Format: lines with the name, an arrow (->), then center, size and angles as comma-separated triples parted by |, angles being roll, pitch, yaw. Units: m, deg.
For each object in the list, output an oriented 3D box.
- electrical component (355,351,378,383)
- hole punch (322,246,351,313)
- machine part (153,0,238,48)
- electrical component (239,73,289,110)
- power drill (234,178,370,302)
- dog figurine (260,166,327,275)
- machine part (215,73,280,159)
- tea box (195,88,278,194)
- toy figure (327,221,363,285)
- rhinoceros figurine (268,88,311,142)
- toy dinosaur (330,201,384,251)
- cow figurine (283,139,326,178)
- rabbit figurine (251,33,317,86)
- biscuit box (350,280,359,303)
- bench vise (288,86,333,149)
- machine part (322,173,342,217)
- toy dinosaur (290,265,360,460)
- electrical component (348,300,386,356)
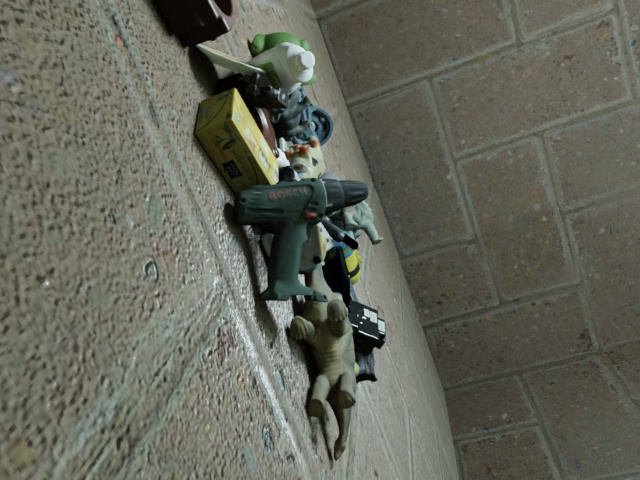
electrical component -> 0.091, 0.276, 1.257 | 0.047, 0.075, 0.119 | 60, 21, -47
hole punch -> 0.018, 0.091, 1.196 | 0.115, 0.092, 0.142 | 81, -6, -47
machine part -> -0.217, -0.432, 0.869 | 0.201, 0.087, 0.200 | -93, 161, -53
electrical component -> -0.098, -0.262, 0.954 | 0.102, 0.078, 0.045 | 7, 87, -68
power drill -> -0.023, 0.000, 0.876 | 0.086, 0.232, 0.207 | -176, -93, -72
dog figurine -> -0.048, -0.044, 1.034 | 0.219, 0.108, 0.191 | -67, 137, -75
machine part -> -0.135, -0.221, 1.006 | 0.179, 0.056, 0.179 | -19, 90, -77
tea box -> -0.132, -0.149, 0.889 | 0.098, 0.068, 0.169 | -95, 161, -46
toy figure -> 0.054, 0.040, 1.410 | 0.089, 0.082, 0.179 | -63, 145, -46
rhinoceros figurine -> -0.084, -0.306, 1.239 | 0.073, 0.112, 0.190 | 55, -9, 24
toy dinosaur -> 0.069, -0.076, 1.570 | 0.404, 0.131, 0.192 | 39, 23, -60
cow figurine -> -0.036, -0.153, 1.234 | 0.195, 0.086, 0.127 | -59, 130, -68
rabbit figurine -> -0.088, -0.406, 1.300 | 0.121, 0.159, 0.170 | 72, 23, -55
biscuit box -> 0.076, 0.195, 1.335 | 0.063, 0.059, 0.202 | -70, 140, -72
bench vise -> -0.040, -0.321, 1.405 | 0.241, 0.129, 0.223 | -100, 167, -55
machine part -> 0.013, -0.116, 1.375 | 0.243, 0.079, 0.079 | -66, 137, -66
toy dinosaur -> 0.011, 0.167, 1.019 | 0.198, 0.105, 0.471 | 48, 35, -78
electrical component -> 0.088, 0.199, 1.236 | 0.134, 0.058, 0.115 | 25, 30, -7
